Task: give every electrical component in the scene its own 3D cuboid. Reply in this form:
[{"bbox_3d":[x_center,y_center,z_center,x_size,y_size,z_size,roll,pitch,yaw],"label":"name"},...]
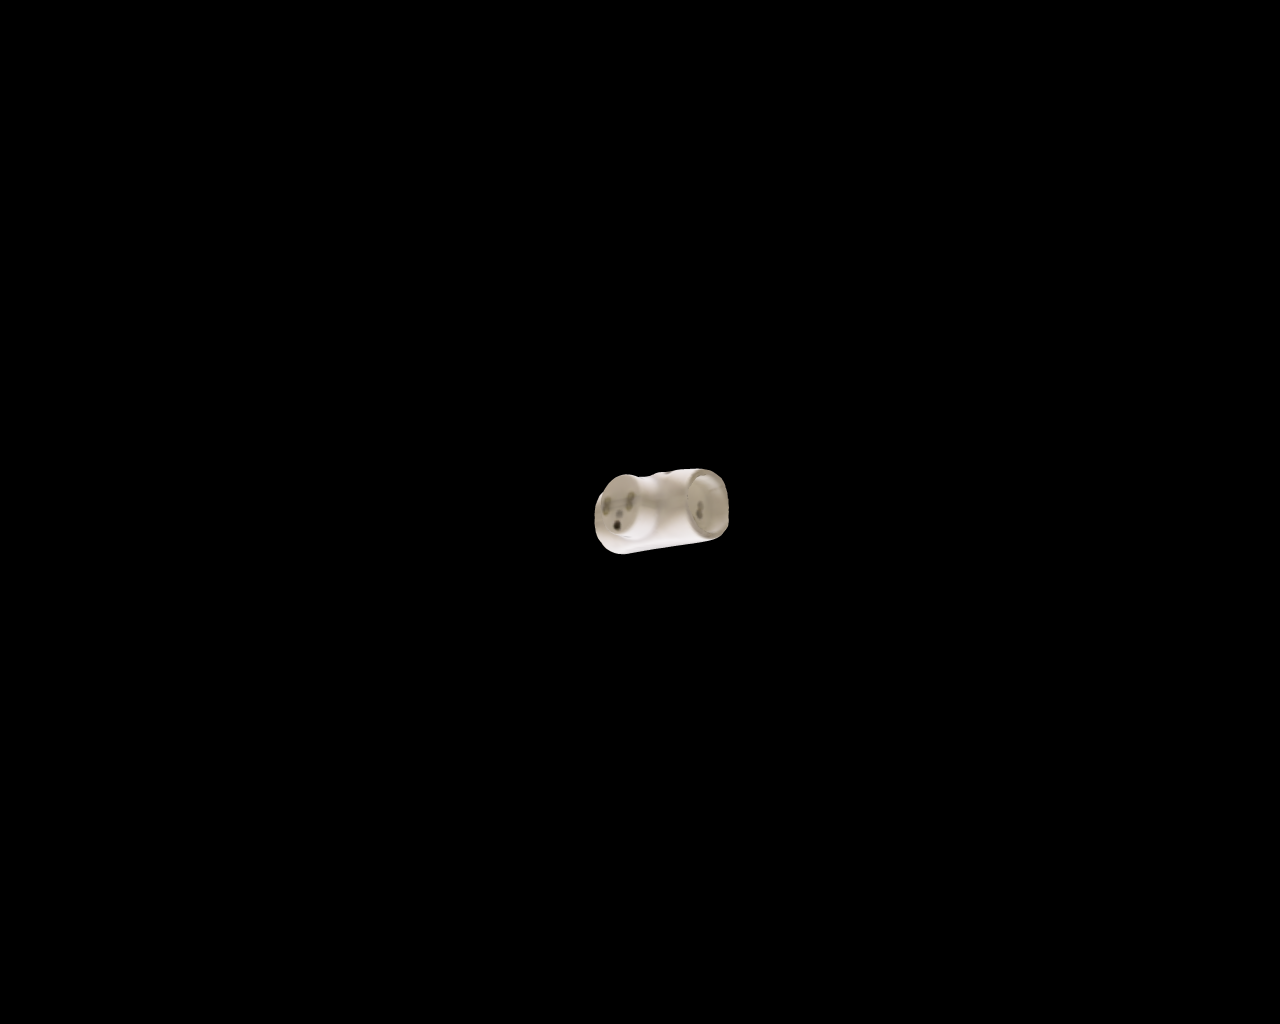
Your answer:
[{"bbox_3d":[0.001,-0.003,0.650,0.077,0.044,0.079,-11,-16,42],"label":"electrical component"}]
